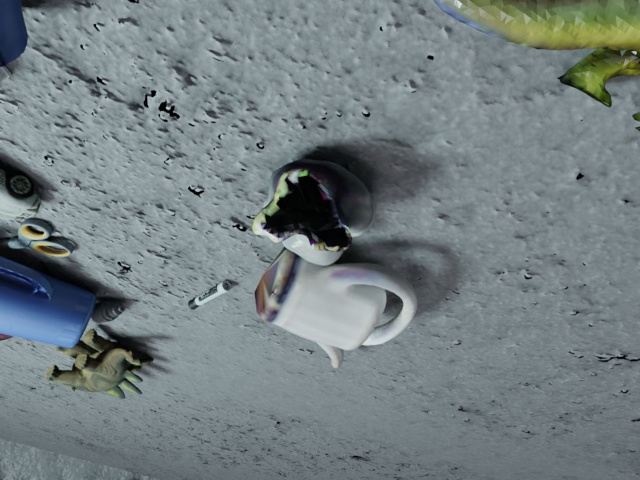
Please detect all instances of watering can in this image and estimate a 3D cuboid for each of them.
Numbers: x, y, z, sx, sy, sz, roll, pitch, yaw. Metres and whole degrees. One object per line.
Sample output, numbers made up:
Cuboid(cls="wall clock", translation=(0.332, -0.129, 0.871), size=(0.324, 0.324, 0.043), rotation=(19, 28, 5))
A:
Cuboid(cls="watering can", translation=(0.004, 0.117, 0.788), size=(0.224, 0.106, 0.340), rotation=(21, 144, -9))

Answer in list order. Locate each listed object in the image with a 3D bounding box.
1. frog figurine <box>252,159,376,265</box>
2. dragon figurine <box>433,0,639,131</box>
Cuboid(cls="frog figurine", translation=(0.002, -0.032, 0.626), size=(0.137, 0.123, 0.159), rotation=(-10, 174, 15))
Cuboid(cls="dragon figurine", translation=(0.308, -0.173, 0.359), size=(0.408, 0.125, 0.238), rotation=(23, 124, -16))
